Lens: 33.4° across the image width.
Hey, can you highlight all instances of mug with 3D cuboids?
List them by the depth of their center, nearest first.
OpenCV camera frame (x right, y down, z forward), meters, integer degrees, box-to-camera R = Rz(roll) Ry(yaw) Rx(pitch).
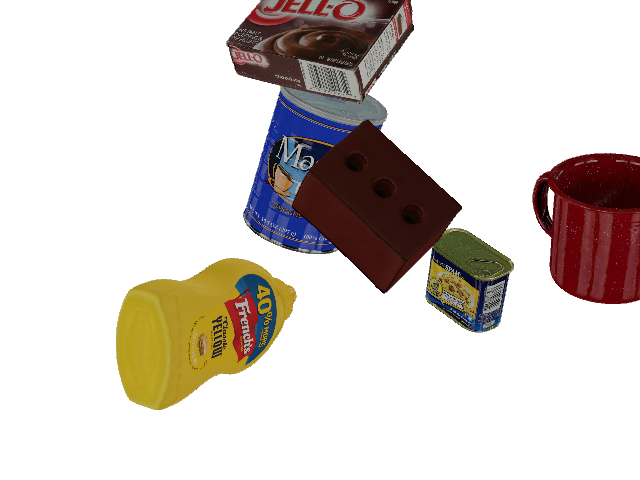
[{"bbox_3d":[0.202,-0.012,0.782,0.093,0.081,0.117,-25,36,-33],"label":"mug"}]

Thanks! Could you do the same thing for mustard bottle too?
[{"bbox_3d":[-0.082,0.066,0.876,0.058,0.096,0.191,10,16,32],"label":"mustard bottle"}]

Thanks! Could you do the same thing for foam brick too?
[{"bbox_3d":[0.031,-0.019,0.616,0.053,0.078,0.051,-43,-11,-24],"label":"foam brick"}]

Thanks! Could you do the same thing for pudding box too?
[{"bbox_3d":[0.001,-0.154,0.797,0.114,0.090,0.039,18,-33,24],"label":"pudding box"}]

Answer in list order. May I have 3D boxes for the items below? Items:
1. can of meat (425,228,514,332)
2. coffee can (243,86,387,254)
[{"bbox_3d":[0.171,0.048,1.246,0.057,0.084,0.102,-21,41,-32],"label":"can of meat"},{"bbox_3d":[-0.006,-0.073,1.013,0.102,0.140,0.103,15,24,-7],"label":"coffee can"}]
